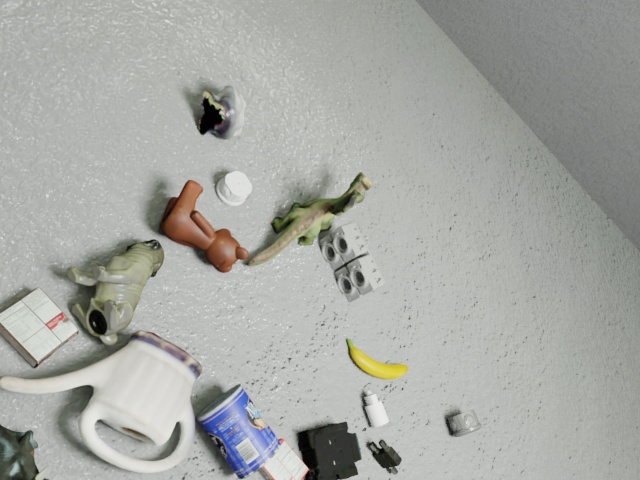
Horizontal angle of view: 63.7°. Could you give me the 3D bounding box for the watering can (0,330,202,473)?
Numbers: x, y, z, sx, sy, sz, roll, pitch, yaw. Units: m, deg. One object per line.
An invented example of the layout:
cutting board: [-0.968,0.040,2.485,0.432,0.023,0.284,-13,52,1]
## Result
watering can: [-0.351,0.259,0.913,0.344,0.103,0.230,42,46,-22]

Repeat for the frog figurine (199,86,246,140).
frog figurine: [-0.235,-0.341,1.373,0.161,0.123,0.135,-31,118,-53]

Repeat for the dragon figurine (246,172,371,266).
dragon figurine: [0.004,-0.066,1.306,0.122,0.239,0.418,53,43,-7]
